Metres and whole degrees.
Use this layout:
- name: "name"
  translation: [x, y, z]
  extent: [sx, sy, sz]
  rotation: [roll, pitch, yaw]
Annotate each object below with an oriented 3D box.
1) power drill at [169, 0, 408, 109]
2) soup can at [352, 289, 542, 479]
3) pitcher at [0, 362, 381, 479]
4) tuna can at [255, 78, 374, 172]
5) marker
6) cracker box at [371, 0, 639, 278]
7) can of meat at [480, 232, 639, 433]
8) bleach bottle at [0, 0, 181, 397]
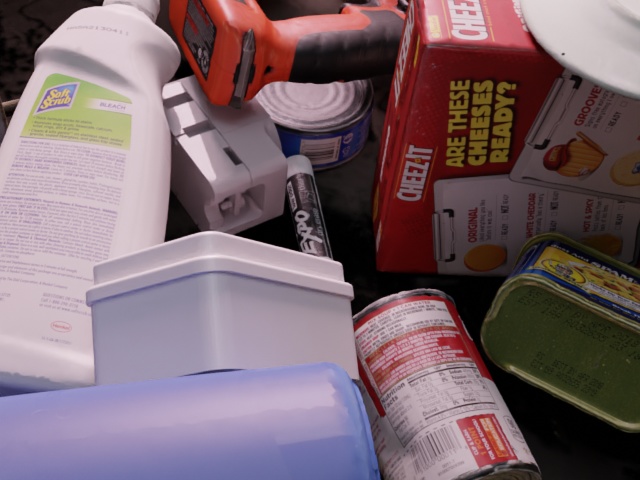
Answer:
- name: "power drill"
  translation: [0.008, -0.138, 0.653]
  extent: [0.187, 0.057, 0.184]
  rotation: [-5, 41, -23]
- name: "soup can"
  translation: [0.054, 0.083, 0.511]
  extent: [0.068, 0.068, 0.102]
  rotation: [-12, 53, -17]
- name: "pitcher"
  translation: [-0.100, 0.114, 0.407]
  extent: [0.242, 0.145, 0.149]
  rotation: [-9, 57, -3]
- name: "tuna can"
  translation: [-0.009, -0.085, 0.669]
  extent: [0.086, 0.034, 0.086]
  rotation: [4, 49, -5]
- name: "marker"
  translation: [-0.004, 0.001, 0.607]
  extent: [0.020, 0.020, 0.121]
  rotation: [-4, 51, -11]
- name: "cracker box"
  translation: [0.144, -0.055, 0.579]
  extent: [0.213, 0.164, 0.072]
  rotation: [3, 47, -6]
- name: "can of meat"
  translation: [0.137, 0.045, 0.539]
  extent: [0.102, 0.057, 0.083]
  rotation: [26, 20, 13]
- name: "bleach bottle"
  translation: [-0.117, -0.031, 0.553]
  extent: [0.102, 0.068, 0.250]
  rotation: [9, 62, 1]
